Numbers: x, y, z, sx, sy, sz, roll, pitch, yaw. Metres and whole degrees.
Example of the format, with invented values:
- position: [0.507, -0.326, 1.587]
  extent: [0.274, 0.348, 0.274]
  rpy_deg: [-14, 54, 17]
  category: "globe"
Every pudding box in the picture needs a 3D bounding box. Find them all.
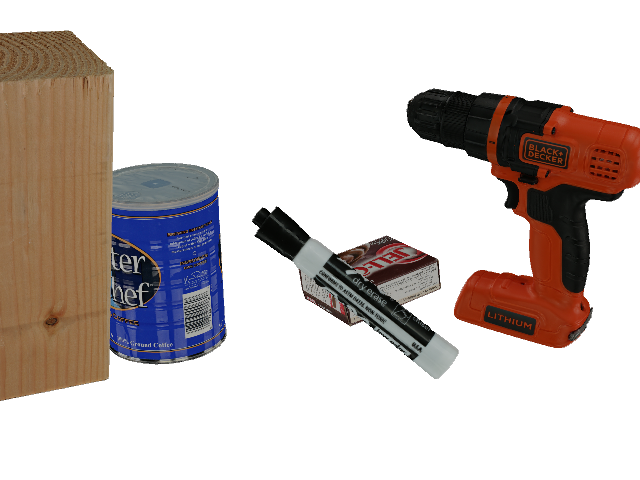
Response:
- position: [0.049, 0.038, 1.061]
  extent: [0.113, 0.039, 0.090]
  rpy_deg: [-22, 25, -25]
  category: "pudding box"

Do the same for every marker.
- position: [0.016, 0.024, 0.530]
  extent: [0.121, 0.020, 0.020]
  rpy_deg: [38, 1, 1]
  category: "marker"

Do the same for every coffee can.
- position: [-0.132, 0.017, 0.887]
  extent: [0.103, 0.140, 0.103]
  rpy_deg: [-1, 21, 0]
  category: "coffee can"

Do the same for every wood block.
- position: [-0.184, -0.015, 0.655]
  extent: [0.090, 0.206, 0.090]
  rpy_deg: [-9, 30, -28]
  category: "wood block"

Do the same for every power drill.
- position: [0.148, -0.019, 0.821]
  extent: [0.185, 0.188, 0.057]
  rpy_deg: [17, 34, 26]
  category: "power drill"
